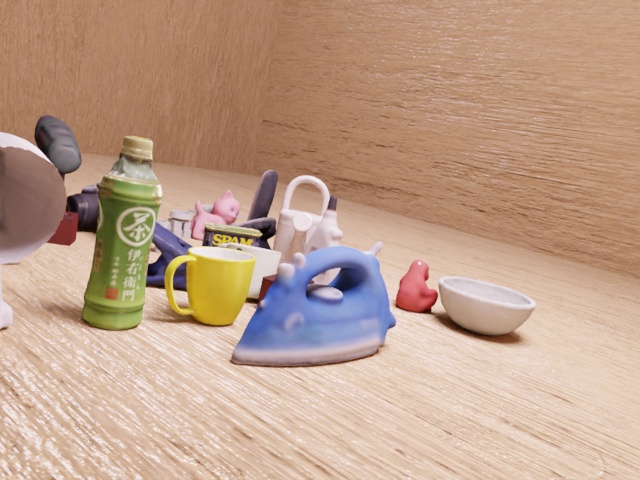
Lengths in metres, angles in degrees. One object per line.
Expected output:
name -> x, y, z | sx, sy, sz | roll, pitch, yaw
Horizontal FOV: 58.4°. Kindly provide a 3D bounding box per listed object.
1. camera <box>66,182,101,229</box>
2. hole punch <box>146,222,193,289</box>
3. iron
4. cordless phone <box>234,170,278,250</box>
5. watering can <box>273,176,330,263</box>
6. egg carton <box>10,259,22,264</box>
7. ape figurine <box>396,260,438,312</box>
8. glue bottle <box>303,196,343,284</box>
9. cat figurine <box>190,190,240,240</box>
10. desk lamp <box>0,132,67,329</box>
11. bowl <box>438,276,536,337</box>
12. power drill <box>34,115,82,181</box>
camera -> -0.452, -0.071, 1.160 | 0.142, 0.101, 0.137 | 18, 11, 34
hole punch -> -0.229, 0.022, 0.896 | 0.101, 0.091, 0.108 | 9, 9, -17
iron -> 0.000, 0.070, 0.723 | 0.118, 0.141, 0.259 | 18, 11, 37
cordless phone -> -0.143, -0.060, 1.218 | 0.094, 0.185, 0.148 | 14, 9, 14
watering can -> -0.033, -0.031, 1.149 | 0.101, 0.194, 0.172 | 8, 10, -24
egg carton -> -0.497, -0.011, 0.827 | 0.151, 0.069, 0.107 | 7, 10, -25
ape figurine -> 0.176, 0.081, 1.043 | 0.076, 0.092, 0.077 | 5, 11, -37
glue bottle -> 0.010, 0.004, 1.052 | 0.077, 0.173, 0.037 | 18, 11, 34
cat figurine -> -0.236, -0.060, 1.317 | 0.128, 0.118, 0.067 | 3, 12, -43
desk lamp -> -0.352, -0.013, 0.560 | 0.202, 0.213, 0.118 | 18, 11, 37
bowl -> 0.279, 0.121, 0.986 | 0.167, 0.075, 0.167 | 11, 9, -2
power drill -> -0.508, -0.126, 1.079 | 0.076, 0.208, 0.228 | 5, 11, -37
